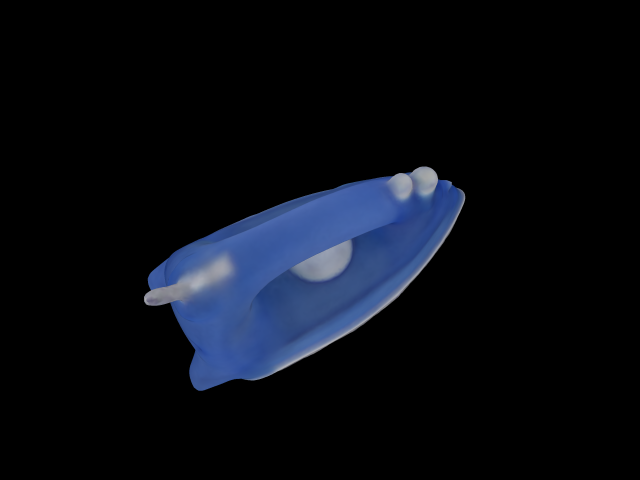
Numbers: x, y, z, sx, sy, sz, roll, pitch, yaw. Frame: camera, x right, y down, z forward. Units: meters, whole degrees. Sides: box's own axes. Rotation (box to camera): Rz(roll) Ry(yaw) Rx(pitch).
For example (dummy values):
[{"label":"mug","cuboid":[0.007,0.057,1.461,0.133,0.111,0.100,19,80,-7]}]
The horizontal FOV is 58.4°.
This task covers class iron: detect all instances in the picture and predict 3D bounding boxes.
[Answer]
[{"label":"iron","cuboid":[0.004,0.001,0.400,0.258,0.141,0.118,-27,76,-7]}]
